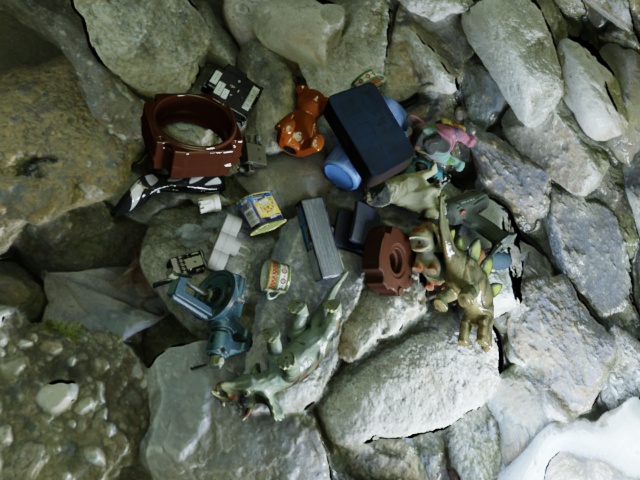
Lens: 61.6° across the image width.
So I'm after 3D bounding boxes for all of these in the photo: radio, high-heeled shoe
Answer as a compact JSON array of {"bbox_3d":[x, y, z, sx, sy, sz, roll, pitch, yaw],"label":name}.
[{"bbox_3d":[0.119,-0.255,1.286,0.131,0.073,0.229,-27,81,-15],"label":"radio"},{"bbox_3d":[-0.330,-0.097,1.196,0.145,0.086,0.249,45,64,-10],"label":"high-heeled shoe"}]

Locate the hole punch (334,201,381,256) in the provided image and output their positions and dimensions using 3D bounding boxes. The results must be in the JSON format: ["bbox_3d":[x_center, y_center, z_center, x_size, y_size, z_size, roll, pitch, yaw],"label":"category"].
[{"bbox_3d":[0.105,-0.027,1.343,0.116,0.092,0.142,17,67,-20],"label":"hole punch"}]

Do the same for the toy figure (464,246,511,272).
[{"bbox_3d":[0.447,0.052,1.471,0.154,0.058,0.064,7,66,-15],"label":"toy figure"}]

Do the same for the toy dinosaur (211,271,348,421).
[{"bbox_3d":[-0.045,0.245,1.193,0.131,0.192,0.405,31,46,27],"label":"toy dinosaur"}]

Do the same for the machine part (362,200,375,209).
[{"bbox_3d":[0.156,-0.147,1.406,0.039,0.084,0.139,34,77,-34],"label":"machine part"}]

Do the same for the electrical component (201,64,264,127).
[{"bbox_3d":[-0.220,-0.360,1.320,0.134,0.058,0.115,30,66,-11],"label":"electrical component"}]

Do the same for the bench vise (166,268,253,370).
[{"bbox_3d":[-0.237,0.144,1.124,0.240,0.129,0.223,45,52,-42],"label":"bench vise"}]

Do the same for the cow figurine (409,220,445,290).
[{"bbox_3d":[0.284,0.033,1.363,0.194,0.086,0.127,49,51,-40],"label":"cow figurine"}]

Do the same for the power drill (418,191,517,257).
[{"bbox_3d":[0.403,-0.034,1.440,0.232,0.085,0.207,-28,55,-31],"label":"power drill"}]

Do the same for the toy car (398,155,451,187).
[{"bbox_3d":[0.265,-0.179,1.439,0.161,0.109,0.103,3,51,-28],"label":"toy car"}]

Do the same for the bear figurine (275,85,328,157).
[{"bbox_3d":[-0.030,-0.308,1.343,0.120,0.132,0.196,30,74,-14],"label":"bear figurine"}]

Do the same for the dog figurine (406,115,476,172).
[{"bbox_3d":[0.291,-0.272,1.420,0.219,0.108,0.192,12,29,-28],"label":"dog figurine"}]

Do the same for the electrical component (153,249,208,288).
[{"bbox_3d":[-0.309,0.064,1.167,0.119,0.075,0.047,-18,84,-21],"label":"electrical component"}]

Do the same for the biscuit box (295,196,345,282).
[{"bbox_3d":[-0.003,-0.004,1.309,0.063,0.059,0.202,-12,81,-22],"label":"biscuit box"}]

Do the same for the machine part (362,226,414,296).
[{"bbox_3d":[0.173,0.052,1.325,0.179,0.056,0.179,7,81,-50],"label":"machine part"}]

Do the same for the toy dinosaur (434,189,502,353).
[{"bbox_3d":[0.361,0.102,1.329,0.198,0.105,0.470,-54,129,-39],"label":"toy dinosaur"}]

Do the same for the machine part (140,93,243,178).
[{"bbox_3d":[-0.287,-0.239,1.204,0.201,0.087,0.201,-6,56,-28],"label":"machine part"}]

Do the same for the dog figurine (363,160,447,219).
[{"bbox_3d":[0.215,-0.102,1.359,0.121,0.191,0.172,-86,158,-53],"label":"dog figurine"}]

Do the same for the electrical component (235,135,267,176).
[{"bbox_3d":[-0.173,-0.207,1.308,0.078,0.045,0.102,-4,79,-51],"label":"electrical component"}]
